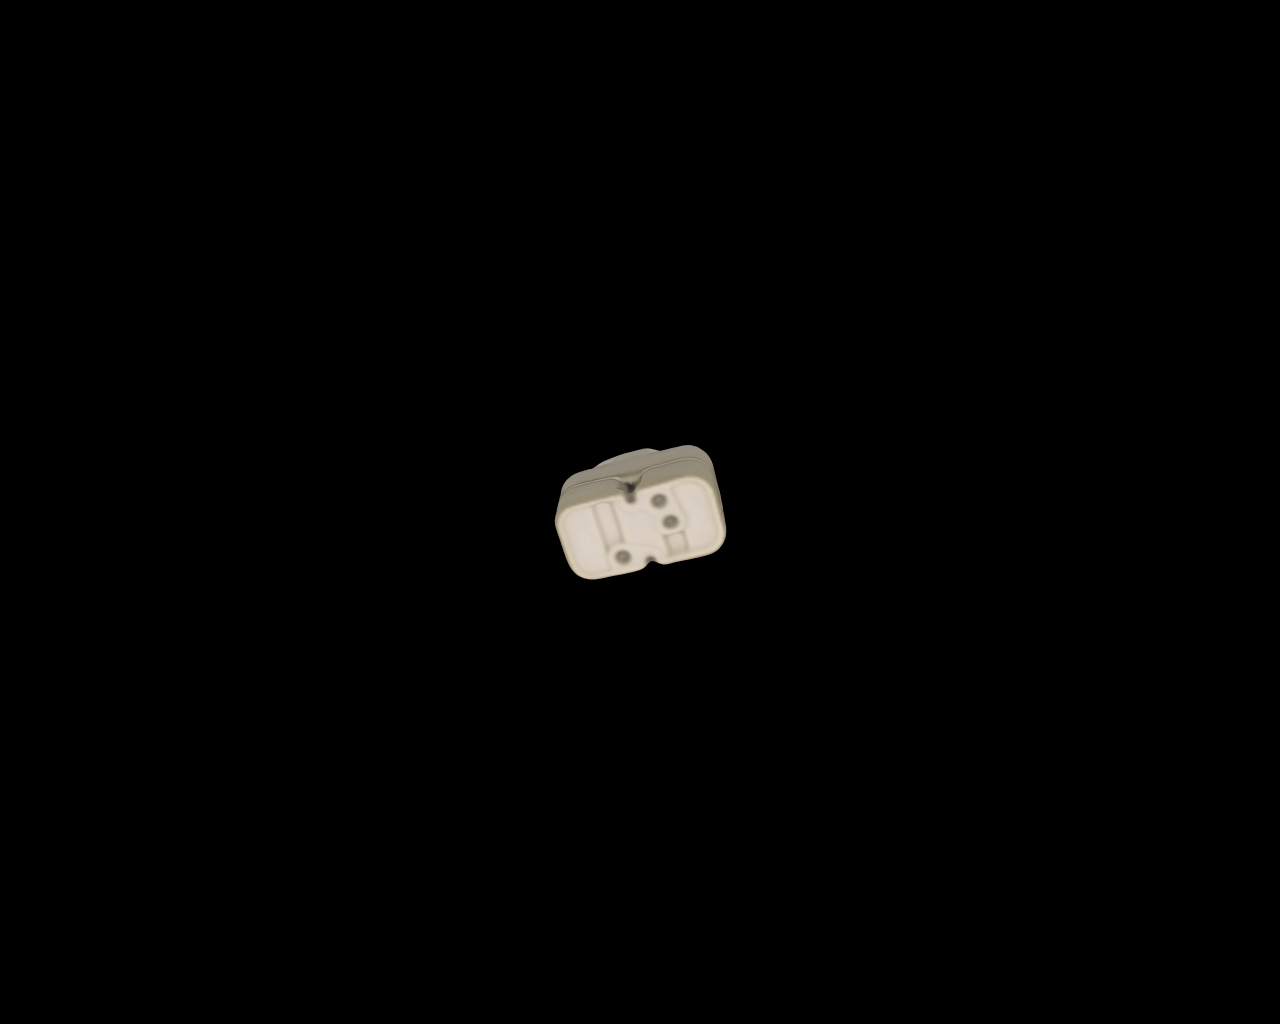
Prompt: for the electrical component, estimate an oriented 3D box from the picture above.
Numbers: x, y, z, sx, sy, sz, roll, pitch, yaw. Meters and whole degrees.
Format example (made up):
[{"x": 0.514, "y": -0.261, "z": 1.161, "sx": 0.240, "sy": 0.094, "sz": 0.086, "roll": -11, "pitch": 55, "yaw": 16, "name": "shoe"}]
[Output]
[{"x": 0.001, "y": -0.003, "z": 0.650, "sx": 0.095, "sy": 0.053, "sz": 0.059, "roll": -14, "pitch": 26, "yaw": 7, "name": "electrical component"}]
